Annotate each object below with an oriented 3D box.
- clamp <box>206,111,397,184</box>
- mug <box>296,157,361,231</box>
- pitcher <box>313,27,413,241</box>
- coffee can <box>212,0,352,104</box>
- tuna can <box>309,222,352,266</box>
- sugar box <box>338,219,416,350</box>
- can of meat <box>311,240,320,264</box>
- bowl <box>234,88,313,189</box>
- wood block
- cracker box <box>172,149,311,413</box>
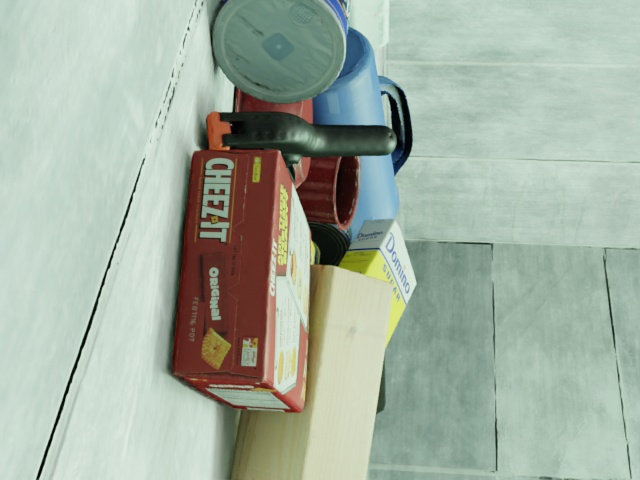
[{"bbox_3d":[-0.034,-0.073,0.852,0.171,0.120,0.039,5,68,-43],"label":"clamp"},{"bbox_3d":[-0.006,-0.058,1.102,0.117,0.082,0.093,30,67,-71],"label":"mug"},{"bbox_3d":[0.023,-0.122,1.187,0.243,0.145,0.149,80,16,-50],"label":"pitcher"},{"bbox_3d":[-0.025,-0.191,0.862,0.140,0.103,0.103,-81,171,-49],"label":"coffee can"},{"bbox_3d":[-0.008,0.001,1.172,0.033,0.086,0.086,-83,172,-50],"label":"tuna can"},{"bbox_3d":[0.050,0.061,1.128,0.176,0.048,0.093,-56,135,-47],"label":"sugar box"},{"bbox_3d":[-0.035,0.035,1.066,0.084,0.057,0.102,68,25,-72],"label":"can of meat"},{"bbox_3d":[-0.039,-0.102,0.987,0.162,0.055,0.162,3,90,-84],"label":"bowl"},{"bbox_3d":[-0.006,0.131,0.962,0.090,0.090,0.206,17,78,-44],"label":"wood block"},{"bbox_3d":[-0.054,0.040,0.823,0.213,0.072,0.164,67,25,-74],"label":"cracker box"}]
